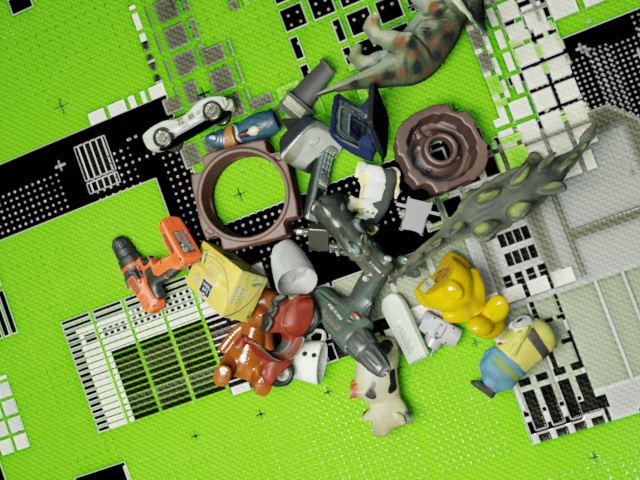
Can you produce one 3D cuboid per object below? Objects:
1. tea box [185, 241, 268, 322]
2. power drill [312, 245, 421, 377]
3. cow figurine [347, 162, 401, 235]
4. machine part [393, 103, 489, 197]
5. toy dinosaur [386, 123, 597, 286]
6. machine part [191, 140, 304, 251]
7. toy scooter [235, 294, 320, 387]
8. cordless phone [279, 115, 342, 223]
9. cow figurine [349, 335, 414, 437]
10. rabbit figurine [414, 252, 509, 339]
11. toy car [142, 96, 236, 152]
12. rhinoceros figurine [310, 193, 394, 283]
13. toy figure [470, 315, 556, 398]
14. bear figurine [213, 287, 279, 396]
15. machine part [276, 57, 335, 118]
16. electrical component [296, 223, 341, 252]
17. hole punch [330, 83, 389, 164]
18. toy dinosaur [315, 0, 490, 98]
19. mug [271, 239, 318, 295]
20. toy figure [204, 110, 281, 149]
[{"bbox_3d":[-0.186,0.078,1.049,0.170,0.068,0.098,26,93,48],"label":"tea box"},{"bbox_3d":[0.101,0.121,1.014,0.232,0.086,0.207,31,86,45],"label":"power drill"},{"bbox_3d":[0.101,-0.067,1.060,0.098,0.068,0.167,12,93,1],"label":"cow figurine"},{"bbox_3d":[0.228,-0.170,1.030,0.179,0.056,0.179,0,81,-3],"label":"machine part"},{"bbox_3d":[0.312,-0.061,0.965,0.471,0.198,0.105,-39,83,4],"label":"toy dinosaur"},{"bbox_3d":[-0.144,-0.088,1.079,0.201,0.087,0.201,-13,87,8],"label":"machine part"},{"bbox_3d":[-0.082,0.172,0.992,0.135,0.075,0.184,30,77,-31],"label":"toy scooter"},{"bbox_3d":[-0.025,-0.132,1.028,0.089,0.146,0.184,6,85,27],"label":"cordless phone"},{"bbox_3d":[0.121,0.285,1.052,0.127,0.085,0.194,3,87,9],"label":"cow figurine"},{"bbox_3d":[0.288,0.120,1.007,0.122,0.162,0.173,-46,103,-6],"label":"rabbit figurine"},{"bbox_3d":[-0.264,-0.237,1.098,0.202,0.073,0.056,-27,88,7],"label":"toy car"},{"bbox_3d":[0.063,-0.007,0.979,0.073,0.112,0.190,-40,84,9],"label":"rhinoceros figurine"},{"bbox_3d":[0.367,0.223,1.020,0.089,0.082,0.180,39,88,-13],"label":"toy figure"},{"bbox_3d":[-0.127,0.186,1.062,0.120,0.132,0.195,19,98,-9],"label":"bear figurine"},{"bbox_3d":[-0.022,-0.302,1.086,0.084,0.039,0.139,39,97,13],"label":"machine part"},{"bbox_3d":[-0.002,-0.003,1.079,0.094,0.021,0.063,4,131,2],"label":"electrical component"},{"bbox_3d":[0.079,-0.219,1.025,0.092,0.115,0.142,-10,57,21],"label":"hole punch"},{"bbox_3d":[0.188,-0.378,1.024,0.192,0.131,0.404,41,101,6],"label":"toy dinosaur"},{"bbox_3d":[-0.049,0.055,1.066,0.081,0.109,0.107,-37,43,14],"label":"mug"},{"bbox_3d":[-0.158,-0.217,1.089,0.155,0.064,0.057,-18,84,9],"label":"toy figure"}]
